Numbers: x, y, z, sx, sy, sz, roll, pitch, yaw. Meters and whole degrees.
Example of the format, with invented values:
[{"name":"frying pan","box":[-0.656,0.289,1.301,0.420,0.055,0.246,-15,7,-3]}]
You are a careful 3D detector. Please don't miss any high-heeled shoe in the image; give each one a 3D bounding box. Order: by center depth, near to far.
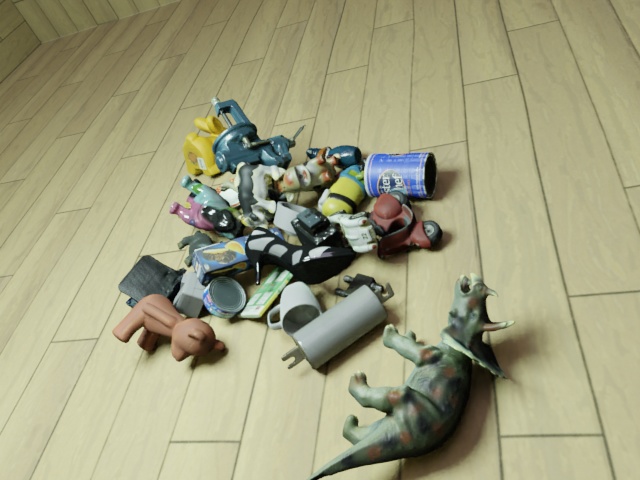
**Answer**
[{"name":"high-heeled shoe","box":[-0.042,0.012,1.076,0.249,0.086,0.145,-13,52,20]}]

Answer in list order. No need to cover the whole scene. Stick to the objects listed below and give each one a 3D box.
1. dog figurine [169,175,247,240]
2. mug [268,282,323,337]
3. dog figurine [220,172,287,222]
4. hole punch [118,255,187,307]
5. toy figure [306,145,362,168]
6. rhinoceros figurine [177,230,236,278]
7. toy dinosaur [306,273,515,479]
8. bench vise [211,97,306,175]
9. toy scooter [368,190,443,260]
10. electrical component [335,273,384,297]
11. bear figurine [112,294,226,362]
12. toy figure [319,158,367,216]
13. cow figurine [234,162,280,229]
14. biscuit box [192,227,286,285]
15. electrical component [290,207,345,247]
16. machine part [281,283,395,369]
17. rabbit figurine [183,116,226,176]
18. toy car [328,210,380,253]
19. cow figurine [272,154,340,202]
[{"name":"dog figurine","box":[-0.247,-0.059,1.323,0.219,0.191,0.108,28,89,8]},{"name":"mug","box":[-0.050,0.136,1.062,0.110,0.080,0.107,-26,27,6]},{"name":"dog figurine","box":[-0.136,-0.140,1.371,0.191,0.121,0.172,35,60,15]},{"name":"hole punch","box":[-0.387,0.115,1.246,0.116,0.092,0.142,29,57,9]},{"name":"toy figure","box":[0.031,-0.217,1.397,0.155,0.064,0.057,4,77,31]},{"name":"rhinoceros figurine","box":[-0.261,0.045,1.262,0.112,0.073,0.191,-28,39,-20]},{"name":"toy dinosaur","box":[0.156,0.243,0.827,0.192,0.131,0.405,17,62,38]},{"name":"bench vise","box":[-0.177,-0.256,1.297,0.224,0.128,0.241,-27,73,-24]},{"name":"toy scooter","box":[0.155,-0.025,1.131,0.135,0.075,0.184,-34,47,-8]},{"name":"electrical component","box":[0.079,0.099,1.075,0.094,0.021,0.063,13,54,34]},{"name":"bear figurine","box":[-0.300,0.196,1.088,0.196,0.120,0.132,31,81,29]},{"name":"toy figure","box":[0.070,-0.114,1.257,0.089,0.082,0.180,23,57,40]},{"name":"cow figurine","box":[-0.151,-0.089,1.216,0.098,0.167,0.068,5,2,-27]},{"name":"biscuit box","box":[-0.172,0.032,1.170,0.203,0.062,0.059,-18,66,-27]},{"name":"electrical component","box":[-0.002,-0.003,1.136,0.058,0.134,0.115,-37,41,-15]},{"name":"machine part","box":[0.037,0.160,0.991,0.243,0.079,0.079,-33,42,-11]},{"name":"rabbit figurine","box":[-0.320,-0.285,1.586,0.122,0.162,0.173,3,29,45]},{"name":"toy car","box":[0.063,-0.019,1.118,0.056,0.073,0.202,-27,13,-15]},{"name":"cow figurine","box":[-0.032,-0.150,1.285,0.127,0.085,0.195,-24,-2,22]}]
